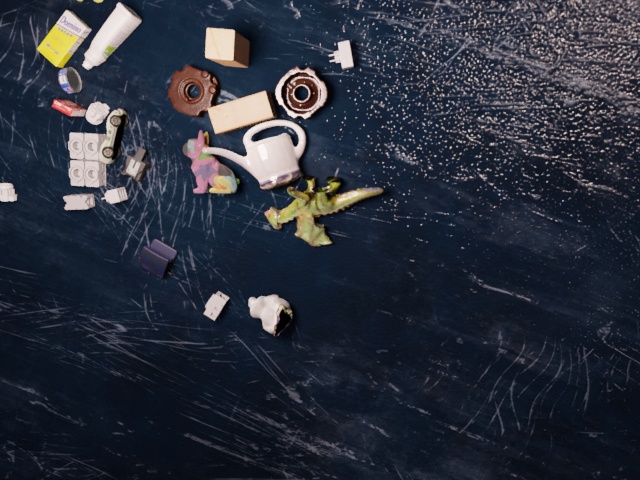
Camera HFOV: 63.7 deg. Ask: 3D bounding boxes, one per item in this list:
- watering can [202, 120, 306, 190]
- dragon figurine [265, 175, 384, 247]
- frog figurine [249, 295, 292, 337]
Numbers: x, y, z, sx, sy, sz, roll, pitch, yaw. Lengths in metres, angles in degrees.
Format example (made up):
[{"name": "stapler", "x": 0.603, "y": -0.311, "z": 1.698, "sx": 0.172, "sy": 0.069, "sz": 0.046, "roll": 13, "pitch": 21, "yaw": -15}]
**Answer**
[{"name": "watering can", "x": -0.202, "y": -0.274, "z": 1.748, "sx": 0.348, "sy": 0.104, "sz": 0.223, "roll": -20, "pitch": 97, "yaw": -8}, {"name": "dragon figurine", "x": 0.005, "y": -0.090, "z": 1.794, "sx": 0.410, "sy": 0.125, "sz": 0.238, "roll": 6, "pitch": 118, "yaw": 6}, {"name": "frog figurine", "x": -0.184, "y": 0.263, "z": 1.866, "sx": 0.160, "sy": 0.124, "sz": 0.135, "roll": 17, "pitch": 115, "yaw": 38}]
